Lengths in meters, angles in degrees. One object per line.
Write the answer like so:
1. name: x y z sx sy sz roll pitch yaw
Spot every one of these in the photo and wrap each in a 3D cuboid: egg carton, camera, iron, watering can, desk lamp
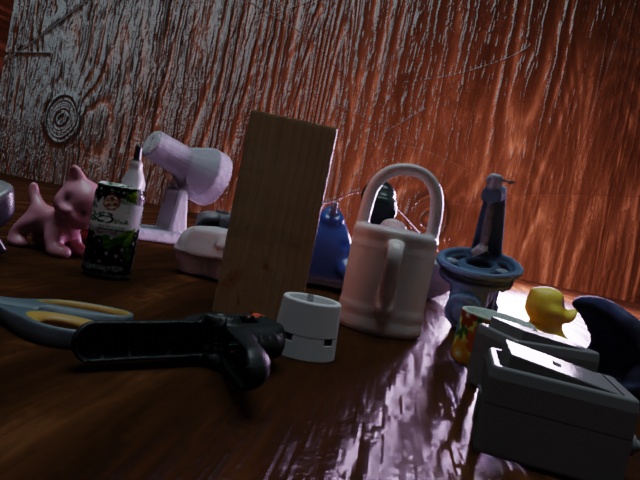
1. egg carton: -0.126 0.022 0.813 0.150 0.069 0.107 12 3 8
2. camera: -0.154 -0.010 1.045 0.143 0.101 0.136 10 3 -18
3. iron: 0.009 0.004 1.001 0.118 0.141 0.258 11 3 -2
4. watering can: 0.083 0.007 0.667 0.101 0.194 0.172 10 3 -18
5. desk lamp: -0.293 -0.101 1.160 0.204 0.213 0.117 9 4 -45

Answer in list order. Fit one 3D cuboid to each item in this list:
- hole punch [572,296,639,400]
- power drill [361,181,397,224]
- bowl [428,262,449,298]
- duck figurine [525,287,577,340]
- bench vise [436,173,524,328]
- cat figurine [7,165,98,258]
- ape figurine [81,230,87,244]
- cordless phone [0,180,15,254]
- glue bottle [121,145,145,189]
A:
1. hole punch: 0.310 0.109 0.580 0.101 0.091 0.108 11 3 -3
2. power drill: 0.099 -0.018 1.105 0.075 0.208 0.229 11 3 -1
3. bowl: 0.191 0.069 1.100 0.167 0.075 0.167 11 3 0
4. duck figurine: 0.256 0.097 0.678 0.104 0.086 0.077 11 3 -9
5. bench vise: 0.233 0.016 0.850 0.121 0.220 0.207 12 3 6
6. cat figurine: -0.330 -0.040 0.742 0.127 0.118 0.067 12 3 16
7. ape figurine: -0.309 -0.027 0.828 0.076 0.092 0.078 12 3 21
8. cordless phone: -0.397 -0.082 0.622 0.147 0.185 0.094 12 3 22
9. glue bottle: -0.329 -0.080 1.000 0.037 0.173 0.078 11 3 -2
